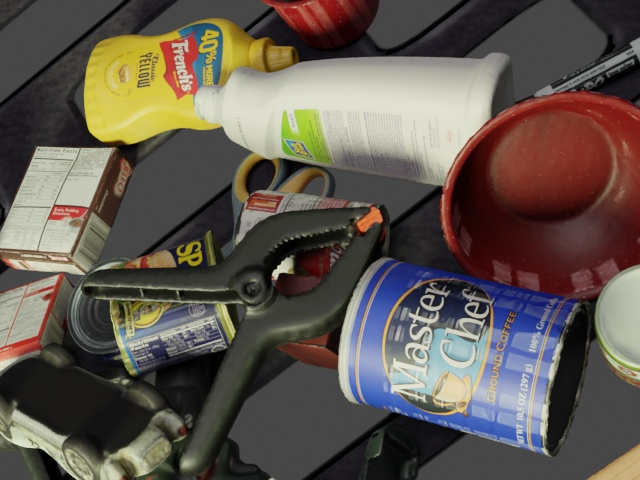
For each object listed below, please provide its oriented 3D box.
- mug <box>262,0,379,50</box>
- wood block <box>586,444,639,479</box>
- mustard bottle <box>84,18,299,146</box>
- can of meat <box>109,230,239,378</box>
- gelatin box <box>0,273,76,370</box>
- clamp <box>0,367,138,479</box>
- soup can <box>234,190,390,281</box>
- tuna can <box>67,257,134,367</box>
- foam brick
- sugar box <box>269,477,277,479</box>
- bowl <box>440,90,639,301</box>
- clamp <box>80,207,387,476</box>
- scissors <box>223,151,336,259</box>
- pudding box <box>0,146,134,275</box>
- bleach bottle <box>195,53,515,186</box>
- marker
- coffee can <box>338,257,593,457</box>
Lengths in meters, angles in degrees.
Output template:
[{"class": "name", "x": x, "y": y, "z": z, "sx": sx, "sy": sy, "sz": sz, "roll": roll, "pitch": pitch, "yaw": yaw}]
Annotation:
[{"class": "mug", "x": -0.011, "y": -0.213, "z": 0.890, "sx": 0.117, "sy": 0.081, "sz": 0.093, "roll": 11, "pitch": 74, "yaw": 27}, {"class": "wood block", "x": 0.189, "y": 0.184, "z": 0.628, "sx": 0.206, "sy": 0.090, "sz": 0.090, "roll": -37, "pitch": 59, "yaw": 7}, {"class": "mustard bottle", "x": -0.108, "y": -0.141, "z": 0.918, "sx": 0.192, "sy": 0.058, "sz": 0.096, "roll": -7, "pitch": 68, "yaw": 22}, {"class": "can of meat", "x": -0.109, "y": 0.048, "z": 0.797, "sx": 0.084, "sy": 0.057, "sz": 0.102, "roll": -18, "pitch": 36, "yaw": 0}, {"class": "gelatin box", "x": -0.247, "y": 0.074, "z": 0.890, "sx": 0.073, "sy": 0.030, "sz": 0.089, "roll": -18, "pitch": 35, "yaw": 16}, {"class": "clamp", "x": -0.235, "y": 0.150, "z": 0.863, "sx": 0.172, "sy": 0.039, "sz": 0.120, "roll": 3, "pitch": 54, "yaw": 31}, {"class": "soup can", "x": -0.005, "y": 0.001, "z": 0.797, "sx": 0.102, "sy": 0.068, "sz": 0.068, "roll": 8, "pitch": 72, "yaw": 18}, {"class": "tuna can", "x": -0.163, "y": 0.058, "z": 0.874, "sx": 0.086, "sy": 0.033, "sz": 0.086, "roll": -9, "pitch": 66, "yaw": 21}, {"class": "foam brick", "x": 0.002, "y": 0.060, "z": 0.772, "sx": 0.053, "sy": 0.078, "sz": 0.051, "roll": 6, "pitch": 73, "yaw": 26}, {"class": "sugar box", "x": -0.036, "y": 0.234, "z": 0.618, "sx": 0.093, "sy": 0.048, "sz": 0.176, "roll": -33, "pitch": 42, "yaw": 10}, {"class": "bowl", "x": 0.160, "y": -0.036, "z": 0.719, "sx": 0.162, "sy": 0.162, "sz": 0.055, "roll": -23, "pitch": 28, "yaw": 15}, {"class": "clamp", "x": -0.052, "y": 0.035, "z": 0.725, "sx": 0.210, "sy": 0.036, "sz": 0.165, "roll": -38, "pitch": 66, "yaw": -9}, {"class": "scissors", "x": -0.076, "y": 0.001, "z": 0.868, "sx": 0.202, "sy": 0.016, "sz": 0.096, "roll": -40, "pitch": 60, "yaw": 4}, {"class": "pudding box", "x": -0.223, "y": -0.028, "z": 0.929, "sx": 0.090, "sy": 0.039, "sz": 0.113, "roll": 3, "pitch": 61, "yaw": 27}, {"class": "bleach bottle", "x": 0.018, "y": -0.099, "z": 0.809, "sx": 0.251, "sy": 0.102, "sz": 0.068, "roll": 9, "pitch": 47, "yaw": 23}, {"class": "marker", "x": 0.192, "y": -0.116, "z": 0.793, "sx": 0.121, "sy": 0.020, "sz": 0.020, "roll": -27, "pitch": 60, "yaw": 12}, {"class": "coffee can", "x": 0.097, "y": 0.075, "z": 0.704, "sx": 0.140, "sy": 0.102, "sz": 0.103, "roll": 12, "pitch": 74, "yaw": 25}]
